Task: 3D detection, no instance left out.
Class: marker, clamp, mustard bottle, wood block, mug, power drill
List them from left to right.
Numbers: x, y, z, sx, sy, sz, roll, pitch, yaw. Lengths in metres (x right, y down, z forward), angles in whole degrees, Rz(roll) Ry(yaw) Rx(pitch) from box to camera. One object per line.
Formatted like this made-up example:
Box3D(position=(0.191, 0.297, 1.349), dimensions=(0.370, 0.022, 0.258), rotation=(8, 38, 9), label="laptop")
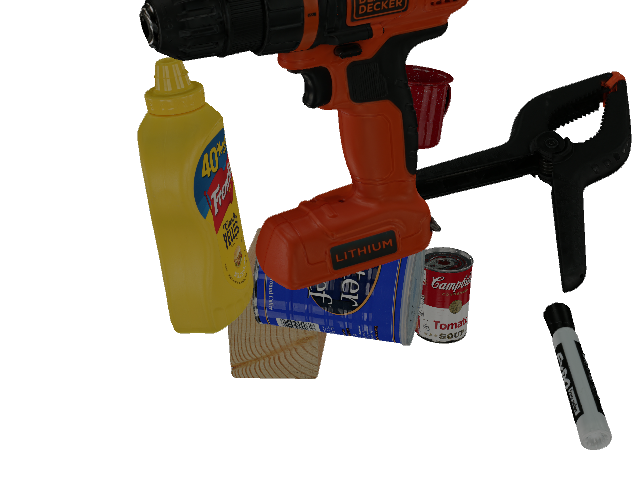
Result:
Box3D(position=(-0.092, -0.036, 0.763), dimensions=(0.058, 0.191, 0.096), rotation=(-1, 25, 16), label="mustard bottle")
Box3D(position=(-0.037, 0.062, 1.151), dimensions=(0.091, 0.090, 0.206), rotation=(0, 21, 5), label="wood block")
Box3D(position=(-0.002, -0.068, 0.582), dimensions=(0.184, 0.188, 0.057), rotation=(-15, 35, -21), label="power drill")
Box3D(position=(0.113, -0.159, 1.261), dimensions=(0.093, 0.081, 0.117), rotation=(23, 28, 37), label="mug")
Box3D(position=(0.184, -0.056, 0.830), dimensions=(0.209, 0.036, 0.165), rotation=(-38, 57, -21), label="clamp")
Box3D(position=(0.165, 0.083, 0.691), dimensions=(0.020, 0.020, 0.121), rotation=(0, 38, -2), label="marker")

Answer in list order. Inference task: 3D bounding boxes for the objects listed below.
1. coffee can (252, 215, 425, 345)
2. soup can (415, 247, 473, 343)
Box3D(position=(0.019, 0.036, 0.973), dimensions=(0.140, 0.103, 0.102), rotation=(7, 1, 11), label="coffee can")
Box3D(position=(0.152, 0.068, 1.328), dimensions=(0.068, 0.102, 0.068), rotation=(1, 24, -1), label="soup can")
